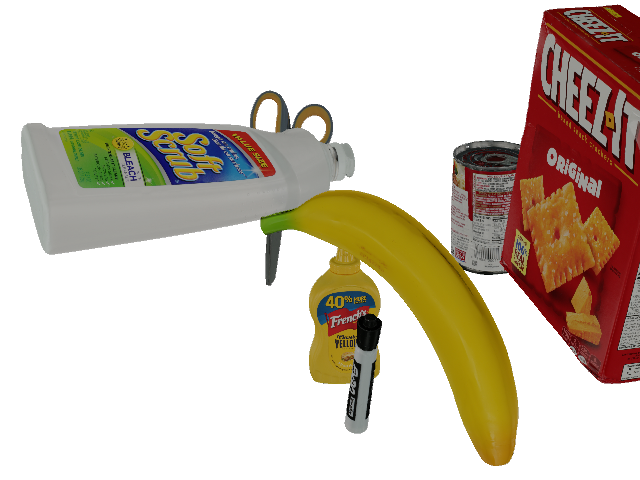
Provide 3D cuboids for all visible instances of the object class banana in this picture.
[{"bbox_3d":[0.055,0.036,0.605,0.070,0.198,0.037,-48,-10,29],"label":"banana"}]

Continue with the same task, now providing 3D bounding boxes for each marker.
[{"bbox_3d":[0.033,0.104,0.829,0.020,0.121,0.020,3,39,-3],"label":"marker"}]

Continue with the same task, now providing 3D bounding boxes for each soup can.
[{"bbox_3d":[0.150,-0.029,0.939,0.068,0.102,0.068,-2,24,1],"label":"soup can"}]

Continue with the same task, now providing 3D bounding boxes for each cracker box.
[{"bbox_3d":[0.199,-0.033,0.741,0.072,0.214,0.164,-7,33,-16],"label":"cracker box"}]

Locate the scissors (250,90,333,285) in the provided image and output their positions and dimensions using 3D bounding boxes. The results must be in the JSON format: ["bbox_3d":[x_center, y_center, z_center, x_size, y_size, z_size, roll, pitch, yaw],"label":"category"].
[{"bbox_3d":[-0.025,-0.059,1.105,0.096,0.202,0.016,-8,-8,-8],"label":"scissors"}]

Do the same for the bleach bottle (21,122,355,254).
[{"bbox_3d":[-0.096,-0.054,0.827,0.250,0.103,0.068,-9,-40,-21],"label":"bleach bottle"}]

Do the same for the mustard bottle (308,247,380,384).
[{"bbox_3d":[0.033,0.097,1.437,0.096,0.192,0.058,-3,20,-6],"label":"mustard bottle"}]
